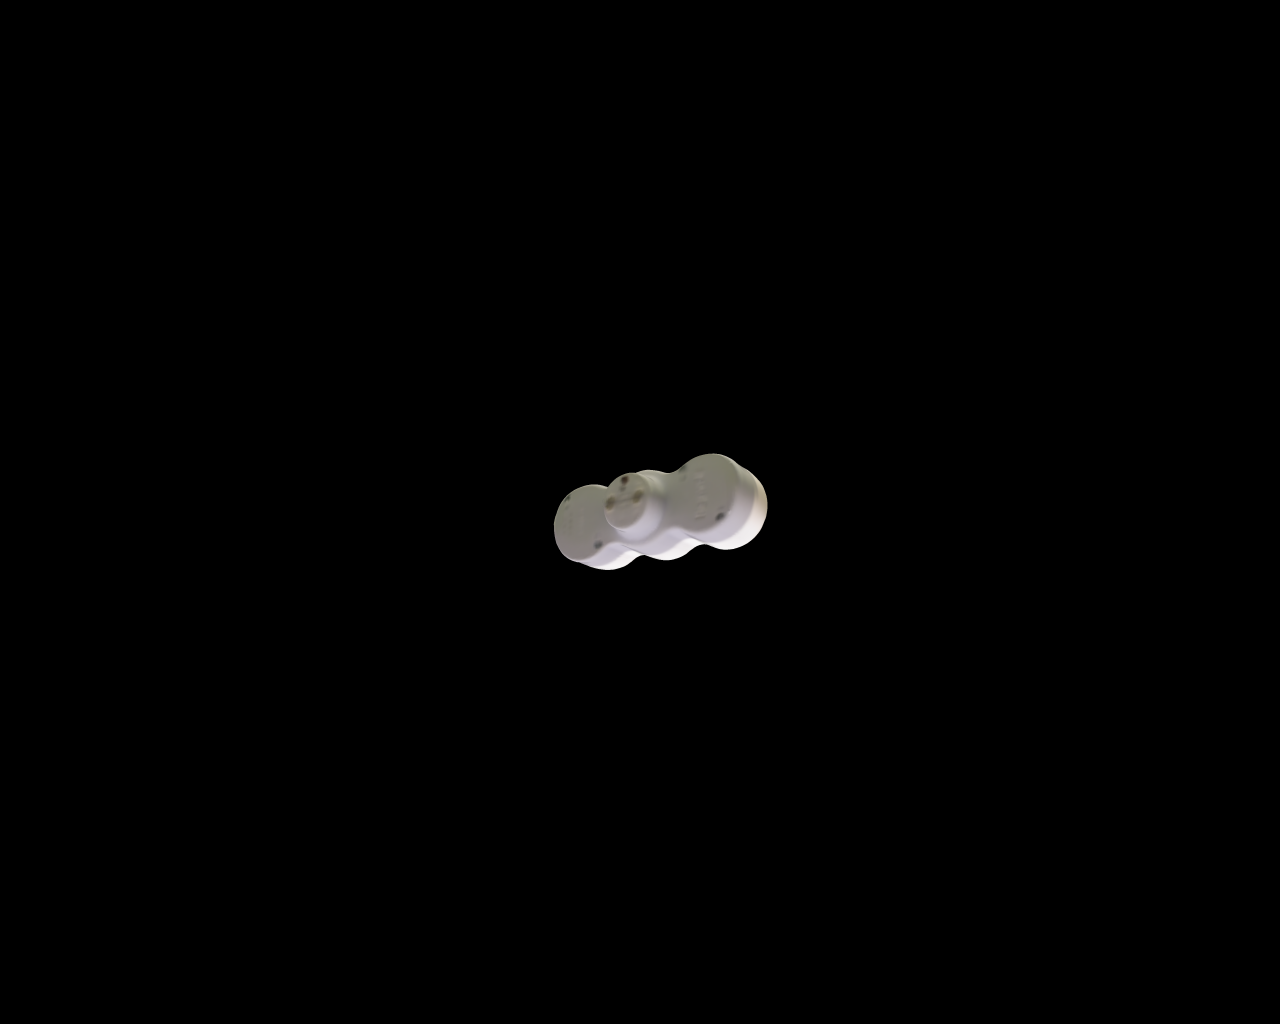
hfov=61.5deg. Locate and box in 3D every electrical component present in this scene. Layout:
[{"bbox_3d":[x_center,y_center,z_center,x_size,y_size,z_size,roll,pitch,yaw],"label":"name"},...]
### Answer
[{"bbox_3d":[0.001,-0.003,0.650,0.138,0.052,0.073,-12,-23,31],"label":"electrical component"}]
